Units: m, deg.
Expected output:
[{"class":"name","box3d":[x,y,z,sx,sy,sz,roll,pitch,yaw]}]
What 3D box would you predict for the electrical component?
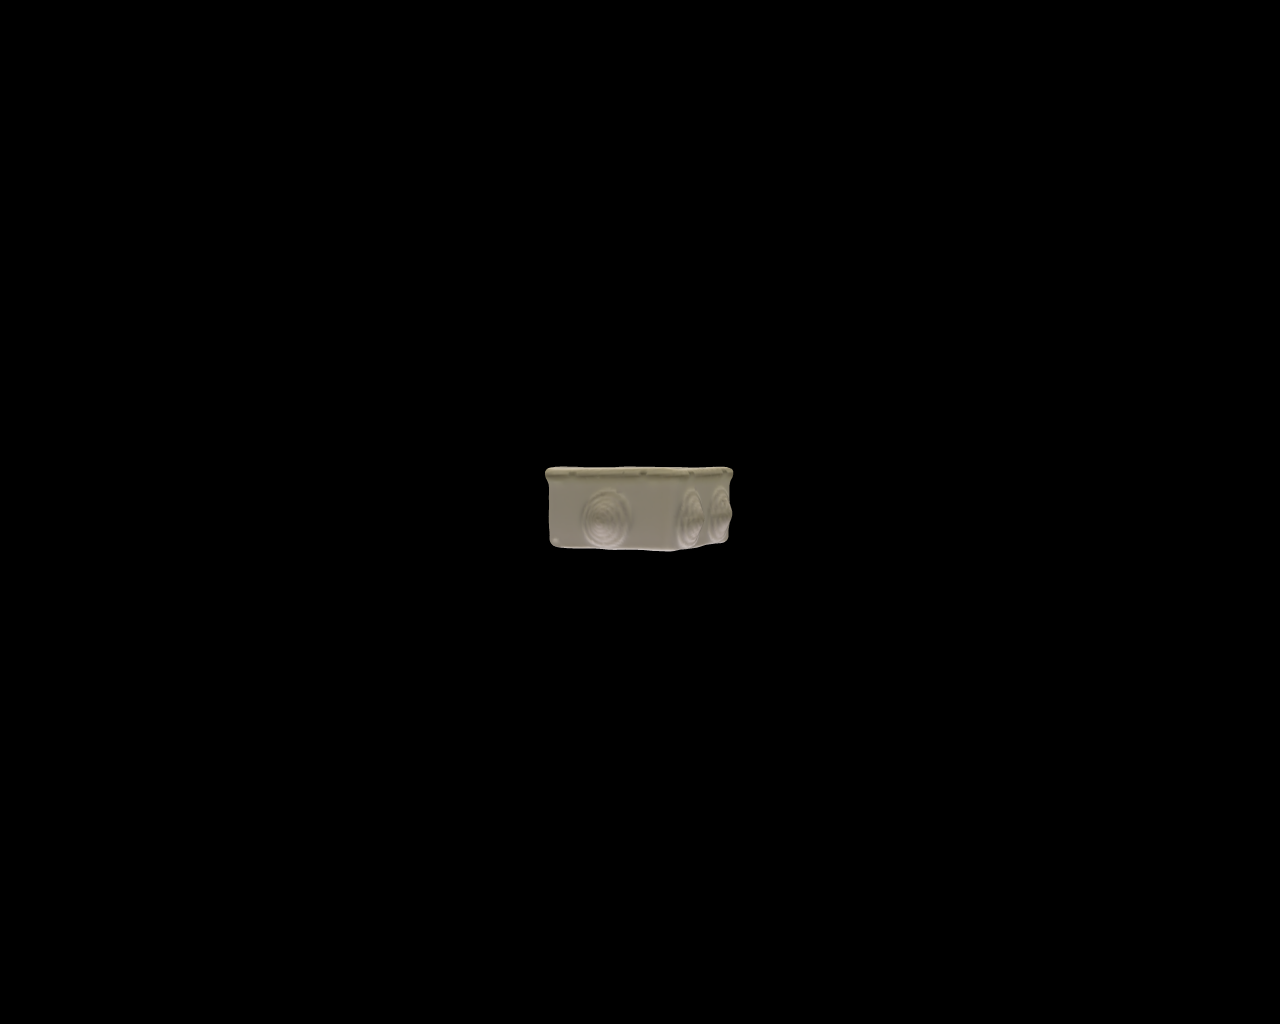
[{"class":"electrical component","box3d":[0.001,-0.003,0.650,0.100,0.048,0.100,1,3,28]}]
